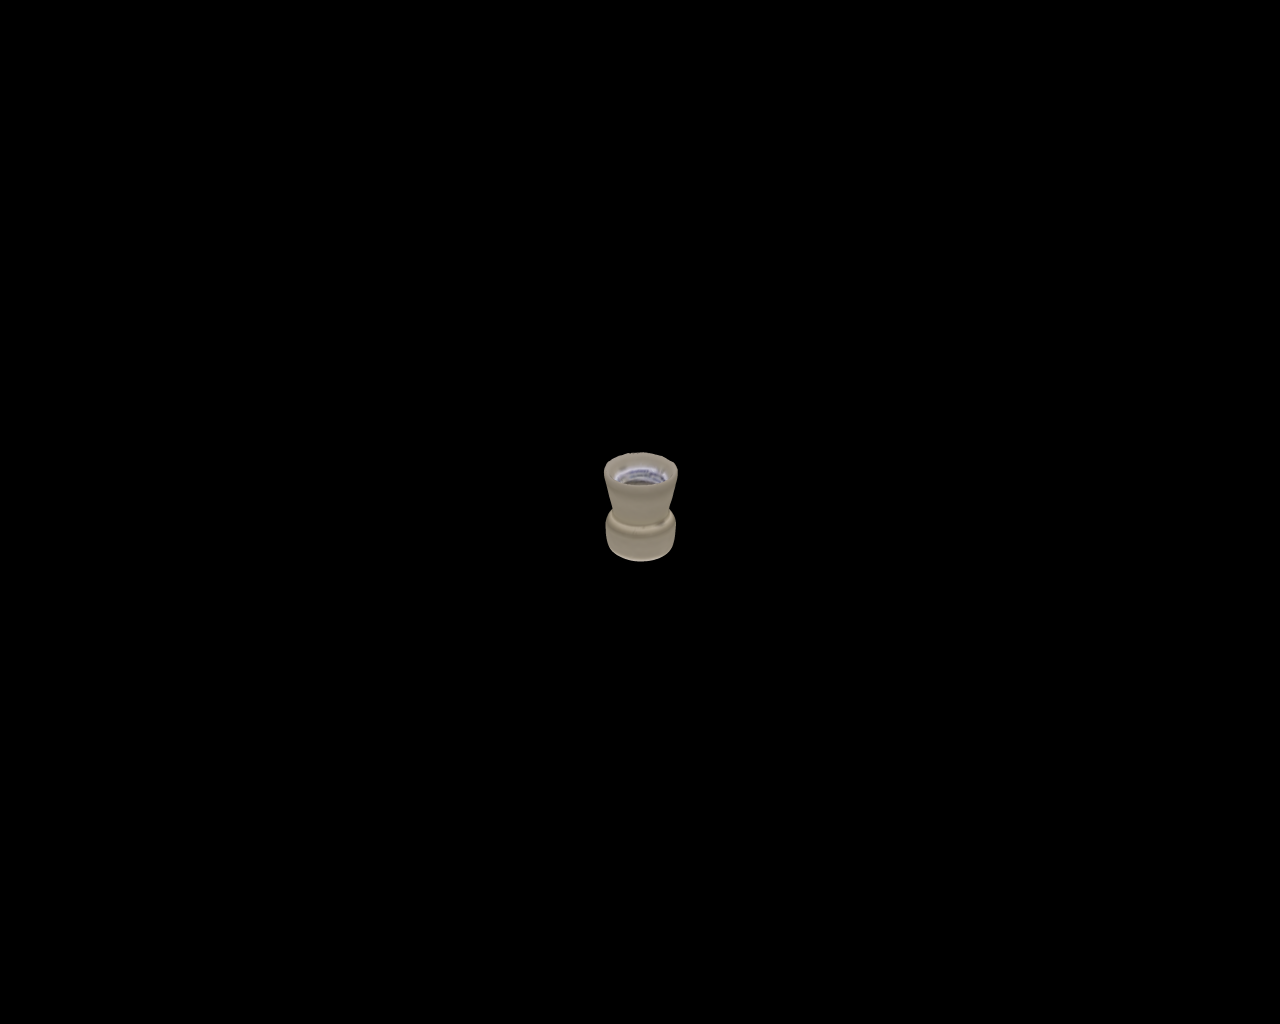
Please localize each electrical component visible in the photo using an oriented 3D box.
[{"bbox_3d":[0.001,-0.003,0.650,0.045,0.055,0.045,0,31,0],"label":"electrical component"}]
